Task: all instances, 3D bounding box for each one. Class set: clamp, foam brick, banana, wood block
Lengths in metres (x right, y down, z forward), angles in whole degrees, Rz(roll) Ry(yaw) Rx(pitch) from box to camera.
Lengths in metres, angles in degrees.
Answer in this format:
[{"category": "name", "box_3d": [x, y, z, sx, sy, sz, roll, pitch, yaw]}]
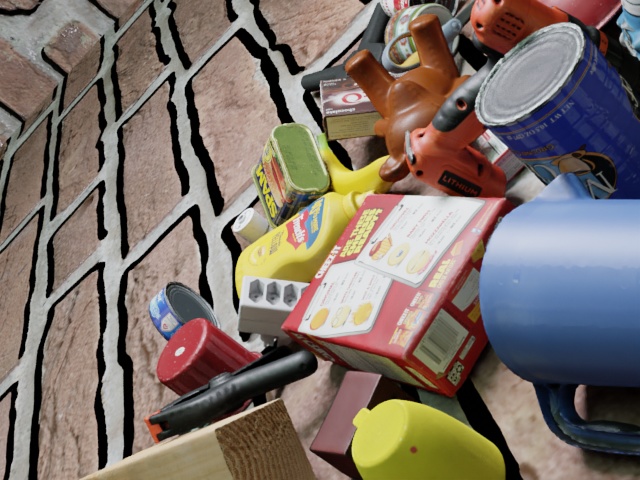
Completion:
[{"category": "clamp", "box_3d": [0.043, -0.223, 1.407, 0.165, 0.036, 0.210, -41, 27, 19]}, {"category": "clamp", "box_3d": [-0.086, 0.145, 1.034, 0.171, 0.039, 0.120, -22, -3, -5]}, {"category": "foam brick", "box_3d": [0.038, 0.156, 0.889, 0.051, 0.053, 0.078, -9, 48, 54]}, {"category": "banana", "box_3d": [0.035, -0.073, 1.194, 0.037, 0.069, 0.198, -13, 18, -24]}, {"category": "wood block", "box_3d": [-0.113, 0.222, 0.964, 0.207, 0.090, 0.090, -27, -5, 39]}]

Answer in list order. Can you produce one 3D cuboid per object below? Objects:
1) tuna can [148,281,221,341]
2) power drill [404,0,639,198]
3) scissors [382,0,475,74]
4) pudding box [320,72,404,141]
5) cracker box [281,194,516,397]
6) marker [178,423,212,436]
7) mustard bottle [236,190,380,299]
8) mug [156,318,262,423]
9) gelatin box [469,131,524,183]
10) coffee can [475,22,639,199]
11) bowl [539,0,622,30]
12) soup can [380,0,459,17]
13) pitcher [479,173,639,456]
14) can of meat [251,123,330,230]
[{"category": "tuna can", "box_3d": [-0.159, 0.092, 1.252, 0.034, 0.086, 0.086, -43, 26, 18]}, {"category": "power drill", "box_3d": [0.176, -0.112, 0.927, 0.188, 0.184, 0.057, -55, 19, 31]}, {"category": "scissors", "box_3d": [0.158, -0.225, 1.230, 0.201, 0.096, 0.016, -28, -3, -28]}, {"category": "pudding box", "box_3d": [0.058, -0.156, 1.230, 0.113, 0.039, 0.090, -8, 34, 3]}, {"category": "cracker box", "box_3d": [0.079, 0.043, 0.956, 0.164, 0.072, 0.214, -56, 25, -15]}, {"category": "marker", "box_3d": [-0.110, 0.198, 1.106, 0.121, 0.020, 0.020, -18, 40, 48]}, {"category": "mustard bottle", "box_3d": [-0.008, 0.001, 1.163, 0.192, 0.058, 0.096, -34, 28, 30]}, {"category": "mug", "box_3d": [-0.119, 0.130, 1.140, 0.093, 0.081, 0.117, -39, 28, 21]}, {"category": "gelatin box", "box_3d": [0.189, -0.104, 1.023, 0.089, 0.030, 0.073, -47, 26, 13]}, {"category": "coffee can", "box_3d": [0.206, -0.087, 0.844, 0.103, 0.140, 0.103, -38, 28, 24]}, {"category": "bowl", "box_3d": [0.247, -0.240, 1.036, 0.162, 0.055, 0.162, -48, 10, 11]}, {"category": "soup can", "box_3d": [0.124, -0.308, 1.356, 0.068, 0.068, 0.102, -50, 25, 0]}, {"category": "pitcher", "box_3d": [0.229, 0.045, 0.668, 0.144, 0.149, 0.243, -45, 25, -28]}, {"category": "can of meat", "box_3d": [-0.033, -0.072, 1.232, 0.084, 0.057, 0.102, 119, 137, -53]}]
